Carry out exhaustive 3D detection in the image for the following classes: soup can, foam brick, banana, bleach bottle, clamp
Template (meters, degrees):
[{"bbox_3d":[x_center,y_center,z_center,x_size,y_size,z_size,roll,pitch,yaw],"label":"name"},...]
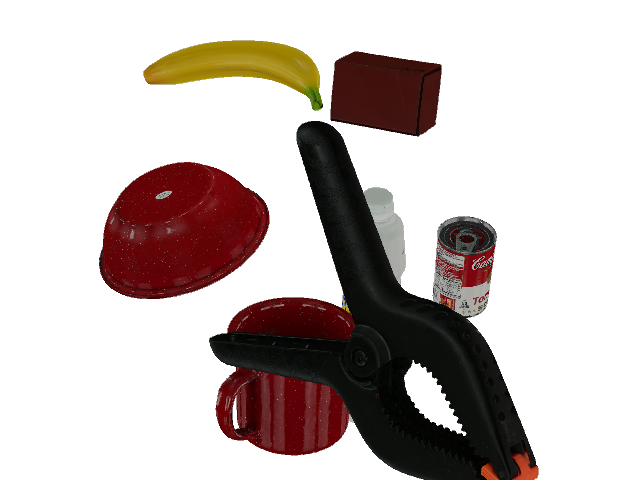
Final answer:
[{"bbox_3d":[0.167,0.032,1.251,0.068,0.102,0.068,0,38,0],"label":"soup can"},{"bbox_3d":[0.053,-0.121,0.872,0.078,0.051,0.052,13,22,20],"label":"foam brick"},{"bbox_3d":[-0.080,-0.174,1.074,0.198,0.037,0.069,10,44,20],"label":"banana"},{"bbox_3d":[0.049,0.056,1.019,0.068,0.251,0.102,-3,37,-4],"label":"bleach bottle"},{"bbox_3d":[0.031,0.047,0.555,0.210,0.165,0.036,36,32,32],"label":"clamp"}]

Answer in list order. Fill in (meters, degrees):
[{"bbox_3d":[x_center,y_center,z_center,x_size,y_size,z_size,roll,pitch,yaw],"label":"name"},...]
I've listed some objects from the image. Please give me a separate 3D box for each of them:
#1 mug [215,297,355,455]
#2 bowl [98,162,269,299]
[{"bbox_3d":[-0.027,0.102,0.750,0.093,0.081,0.117,21,32,35],"label":"mug"},{"bbox_3d":[-0.130,-0.021,0.946,0.162,0.055,0.162,-12,37,9],"label":"bowl"}]
